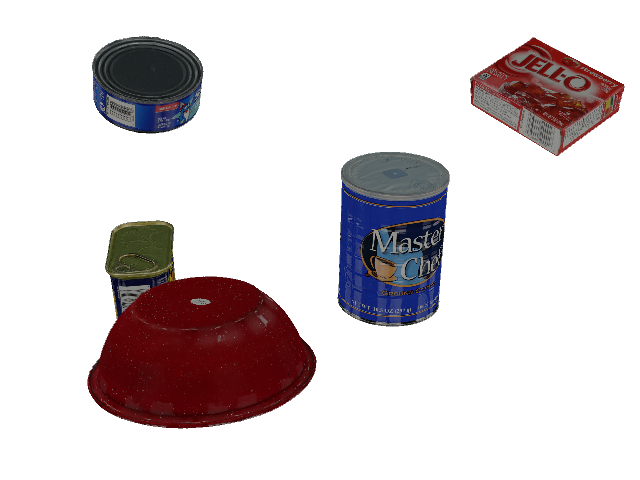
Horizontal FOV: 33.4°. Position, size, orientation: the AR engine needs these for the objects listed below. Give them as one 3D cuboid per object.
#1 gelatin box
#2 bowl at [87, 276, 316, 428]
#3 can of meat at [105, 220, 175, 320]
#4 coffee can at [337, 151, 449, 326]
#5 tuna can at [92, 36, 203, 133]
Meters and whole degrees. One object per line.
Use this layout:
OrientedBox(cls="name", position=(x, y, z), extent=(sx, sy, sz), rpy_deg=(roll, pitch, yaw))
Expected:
OrientedBox(cls="gelatin box", position=(0.169, -0.111, 0.803), extent=(0.073, 0.030, 0.089), rpy_deg=(-34, 54, -26))
OrientedBox(cls="bowl", position=(-0.084, 0.067, 0.747), extent=(0.162, 0.055, 0.162), rpy_deg=(-2, 21, 1))
OrientedBox(cls="can of meat", position=(-0.157, 0.042, 0.961), extent=(0.057, 0.084, 0.102), rpy_deg=(-4, 27, -4))
OrientedBox(cls="coffee can", position=(0.069, -0.003, 1.037), extent=(0.103, 0.140, 0.103), rpy_deg=(1, 27, -1))
OrientedBox(cls="tuna can", position=(-0.136, -0.123, 0.840), extent=(0.086, 0.034, 0.086), rpy_deg=(6, 44, -6))
